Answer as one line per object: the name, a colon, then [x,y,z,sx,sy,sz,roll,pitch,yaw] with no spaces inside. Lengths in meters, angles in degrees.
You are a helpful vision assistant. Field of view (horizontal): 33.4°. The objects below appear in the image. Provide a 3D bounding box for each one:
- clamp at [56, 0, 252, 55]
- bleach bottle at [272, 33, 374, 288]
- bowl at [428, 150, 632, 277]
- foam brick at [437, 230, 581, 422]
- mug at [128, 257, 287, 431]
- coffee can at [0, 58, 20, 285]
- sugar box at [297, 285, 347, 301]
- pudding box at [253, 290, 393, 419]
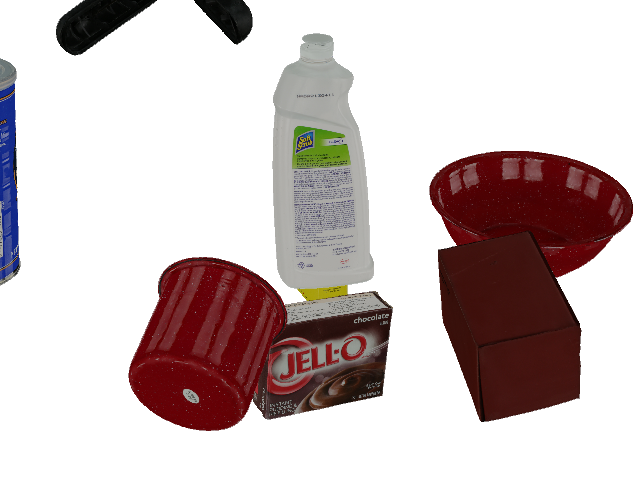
clamp: [-0.085,-0.172,0.687,0.120,0.171,0.039,8,-43,11]
bleach bottle: [0.004,-0.077,1.042,0.102,0.251,0.068,-6,29,-12]
bowl: [0.167,-0.014,0.867,0.162,0.055,0.162,1,31,0]
foam brick: [0.093,0.041,0.533,0.051,0.053,0.078,-11,38,-2]
mug: [-0.085,0.076,0.717,0.093,0.081,0.117,41,-46,-23]
coffee can: [-0.253,-0.046,0.707,0.103,0.140,0.103,4,22,-2]
sugar box: [-0.003,-0.009,1.286,0.048,0.176,0.093,-12,25,-17]
pudding box: [0.001,0.095,0.895,0.113,0.090,0.039,-9,31,-25]
